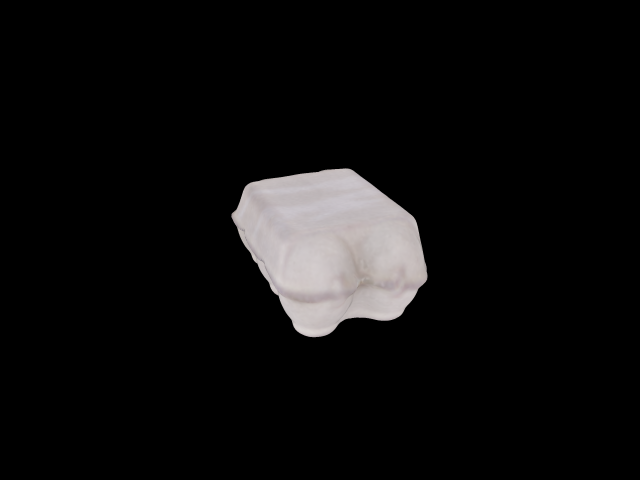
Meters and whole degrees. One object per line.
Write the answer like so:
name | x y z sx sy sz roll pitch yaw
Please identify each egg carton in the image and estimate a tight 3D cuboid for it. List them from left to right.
egg carton | 0.004 0.001 0.400 0.107 0.069 0.150 -11 29 -20
